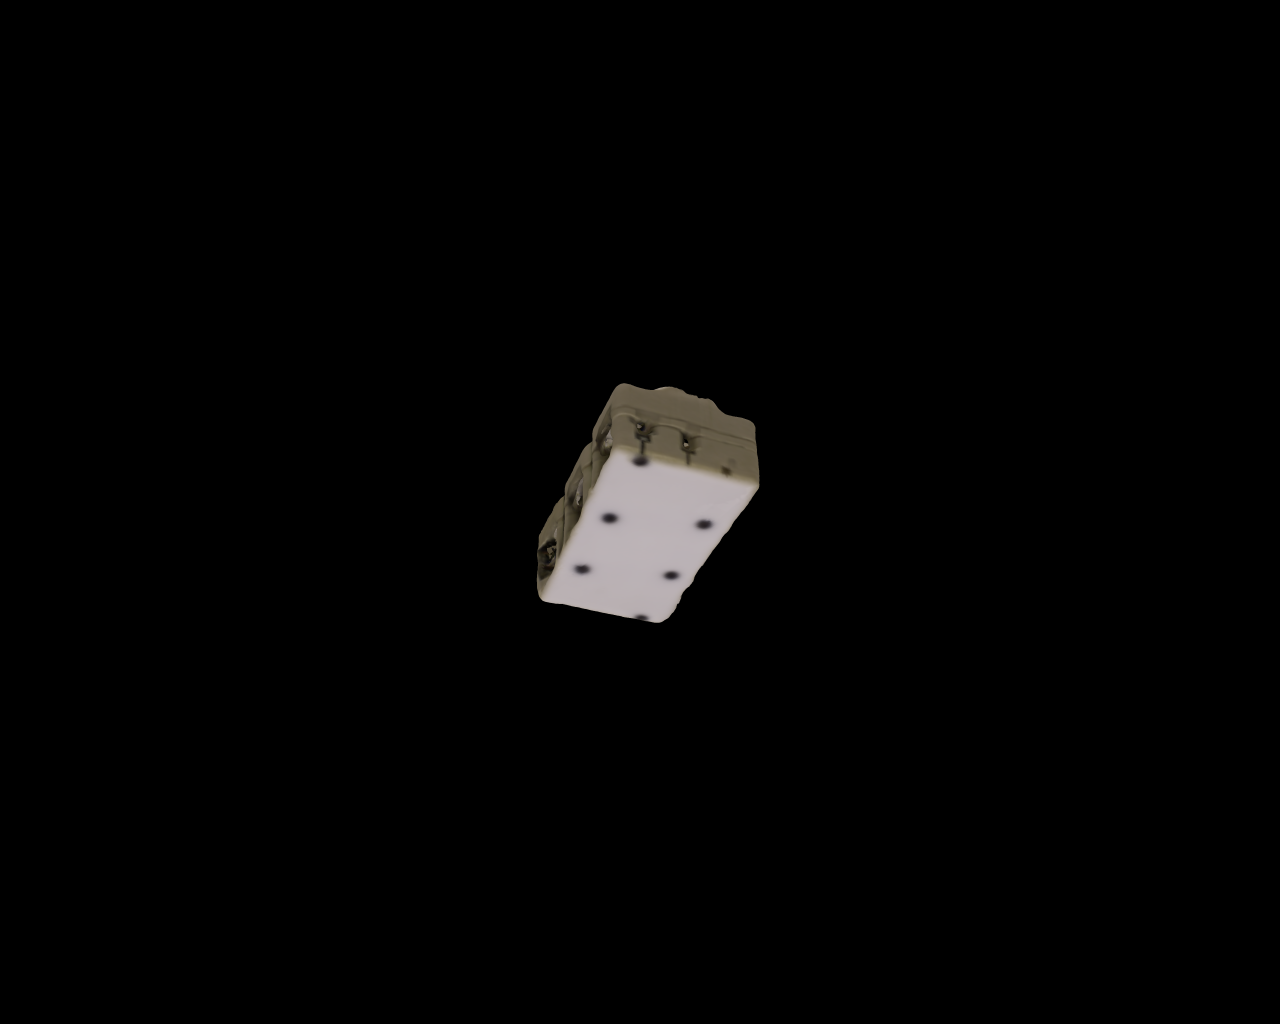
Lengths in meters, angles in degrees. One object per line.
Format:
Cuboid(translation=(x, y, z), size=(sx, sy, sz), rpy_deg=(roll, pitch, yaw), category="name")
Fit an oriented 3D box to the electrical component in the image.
Cuboid(translation=(0.001, -0.003, 0.650), size=(0.089, 0.062, 0.150), rpy_deg=(14, -42, -16), category="electrical component")
